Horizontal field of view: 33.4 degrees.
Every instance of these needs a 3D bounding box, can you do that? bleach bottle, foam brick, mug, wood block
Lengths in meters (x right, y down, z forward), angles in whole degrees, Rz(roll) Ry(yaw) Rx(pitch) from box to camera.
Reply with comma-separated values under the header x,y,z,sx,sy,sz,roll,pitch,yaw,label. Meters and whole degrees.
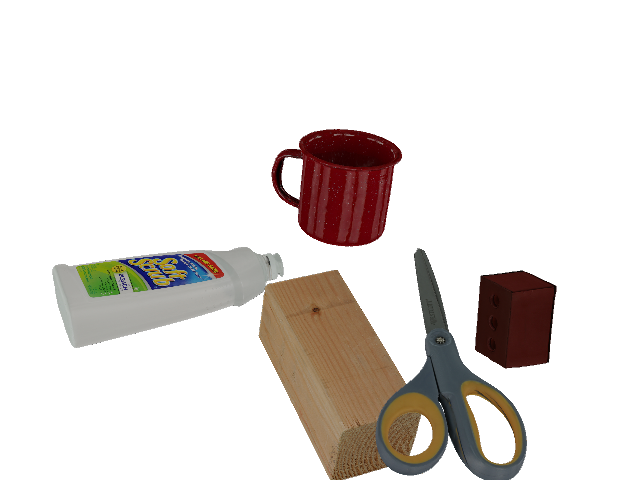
x,y,z,sx,sy,sz,roll,pitch,yaw,label
-0.166,0.049,1.205,0.250,0.068,0.103,-12,36,-18,bleach bottle
0.181,0.073,0.998,0.051,0.078,0.053,-7,18,-26,foam brick
0.011,-0.049,0.975,0.117,0.081,0.093,11,27,9,mug
0.016,0.138,1.126,0.090,0.090,0.206,-11,46,-21,wood block

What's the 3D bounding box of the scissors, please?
x,y,z,sx,sy,sz,roll,pitch,yaw,label
0.061,0.077,0.675,0.096,0.016,0.202,-13,41,-14,scissors
